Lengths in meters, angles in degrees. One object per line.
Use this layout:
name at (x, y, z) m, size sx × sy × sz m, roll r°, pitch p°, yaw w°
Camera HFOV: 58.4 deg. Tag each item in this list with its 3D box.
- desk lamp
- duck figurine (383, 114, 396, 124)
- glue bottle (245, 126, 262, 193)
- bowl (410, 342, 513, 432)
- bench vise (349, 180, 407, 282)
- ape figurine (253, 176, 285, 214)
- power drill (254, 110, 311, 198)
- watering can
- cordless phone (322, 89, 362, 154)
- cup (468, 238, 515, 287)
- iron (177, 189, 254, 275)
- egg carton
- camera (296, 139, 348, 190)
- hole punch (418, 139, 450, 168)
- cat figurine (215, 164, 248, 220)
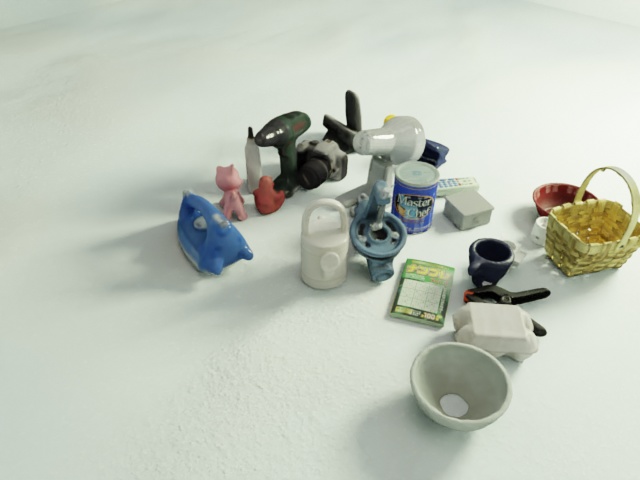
desk lamp at (0.147, -0.185, 1.388) m, size 0.204 × 0.214 × 0.117 m, roll -27°, pitch 46°, yaw -30°
duck figurine at (0.200, -0.321, 1.661) m, size 0.105 × 0.086 × 0.077 m, roll -19°, pitch 43°, yaw -23°
glue bottle at (-0.170, -0.207, 1.440) m, size 0.037 × 0.173 × 0.078 m, roll -9°, pitch 40°, yaw -12°
bowl at (0.229, 0.255, 0.953) m, size 0.167 × 0.075 × 0.167 m, roll 1°, pitch 39°, yaw 0°
bench vise at (0.105, -0.048, 1.211) m, size 0.122 × 0.220 × 0.206 m, roll -18°, pitch 43°, yaw -22°
ape figurine at (-0.128, -0.116, 1.392) m, size 0.077 × 0.092 × 0.076 m, roll 15°, pitch 41°, yaw 17°
power drill at (-0.090, -0.216, 1.425) m, size 0.075 × 0.208 × 0.230 m, roll 16°, pitch 41°, yaw 18°
watering can at (0.013, 0.004, 1.165) m, size 0.101 × 0.194 × 0.172 m, roll -18°, pitch 42°, yaw -22°
cordless phone at (0.071, -0.348, 1.612) m, size 0.094 × 0.185 × 0.147 m, roll -25°, pitch 46°, yaw -29°
cup at (0.338, 0.062, 1.180) m, size 0.118 × 0.095 × 0.091 m, roll -30°, pitch 48°, yaw -33°
iron at (-0.255, -0.039, 1.253) m, size 0.119 × 0.141 × 0.257 m, roll -26°, pitch 46°, yaw -29°
egg carton at (0.323, 0.171, 1.064) m, size 0.150 × 0.069 × 0.107 m, roll 3°, pitch 39°, yaw 2°
camera at (-0.015, -0.201, 1.494) m, size 0.142 × 0.101 × 0.137 m, roll 21°, pitch 43°, yaw 23°
hole punch at (0.292, -0.251, 1.572) m, size 0.108 × 0.091 × 0.101 m, roll 26°, pitch 45°, yaw 28°
cat figurine at (-0.216, -0.125, 1.380) m, size 0.067 × 0.118 × 0.127 m, roll -9°, pitch 40°, yaw -11°
